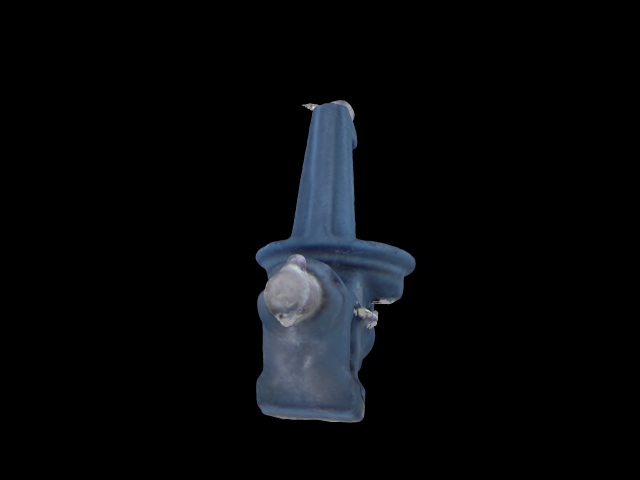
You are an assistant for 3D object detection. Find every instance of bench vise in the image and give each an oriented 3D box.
[{"bbox_3d":[0.016,0.001,0.401,0.121,0.220,0.207,0,2,-6],"label":"bench vise"}]
